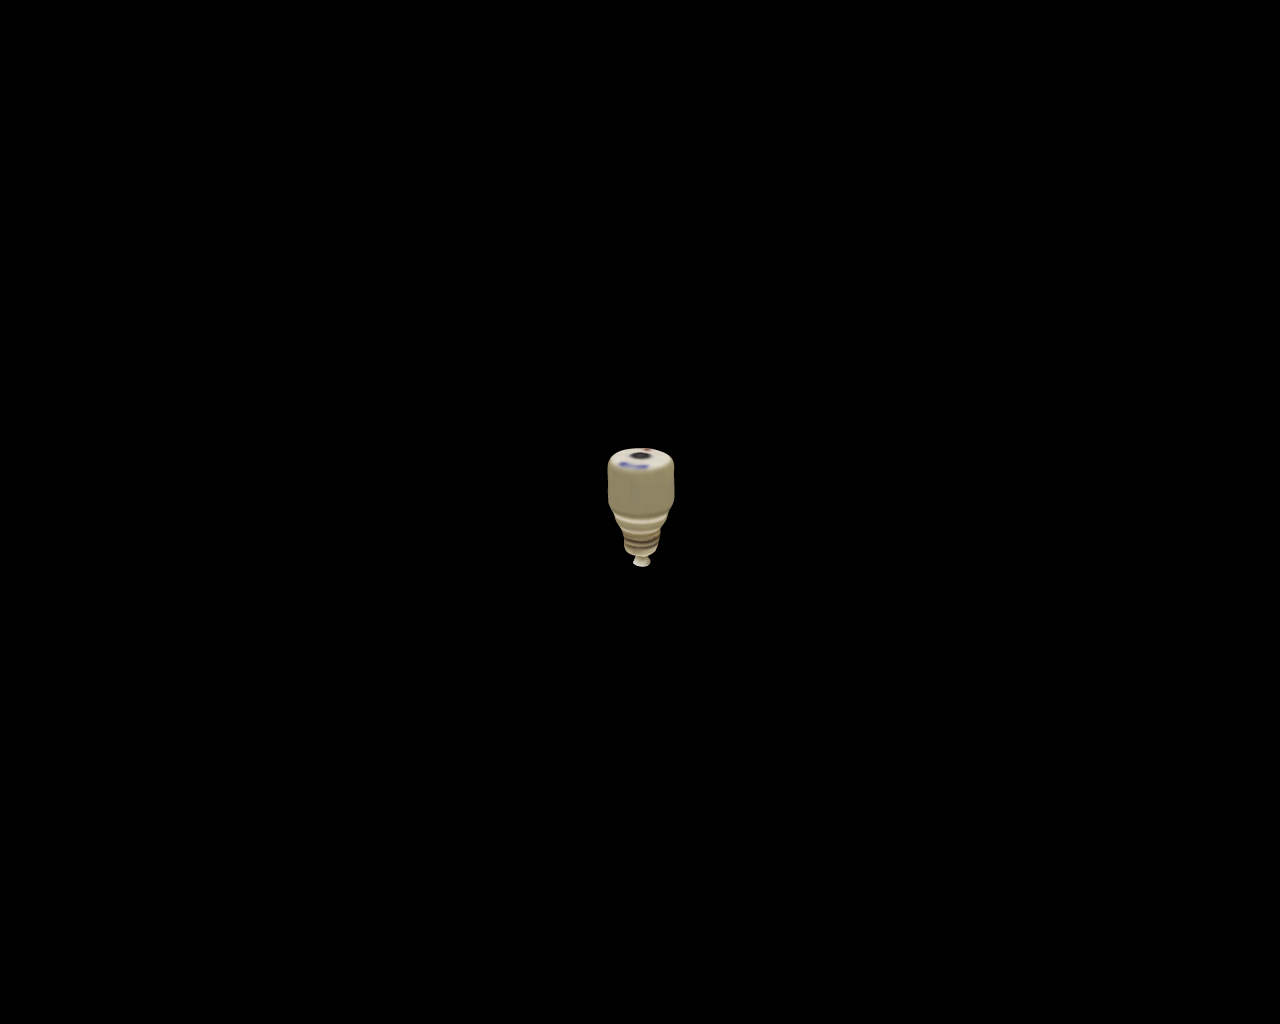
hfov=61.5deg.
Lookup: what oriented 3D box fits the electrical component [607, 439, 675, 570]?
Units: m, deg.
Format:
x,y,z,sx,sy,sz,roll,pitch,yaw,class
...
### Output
x,y,z,sx,sy,sz,roll,pitch,yaw,class
0.001,-0.003,0.650,0.040,0.078,0.040,0,23,0,electrical component
